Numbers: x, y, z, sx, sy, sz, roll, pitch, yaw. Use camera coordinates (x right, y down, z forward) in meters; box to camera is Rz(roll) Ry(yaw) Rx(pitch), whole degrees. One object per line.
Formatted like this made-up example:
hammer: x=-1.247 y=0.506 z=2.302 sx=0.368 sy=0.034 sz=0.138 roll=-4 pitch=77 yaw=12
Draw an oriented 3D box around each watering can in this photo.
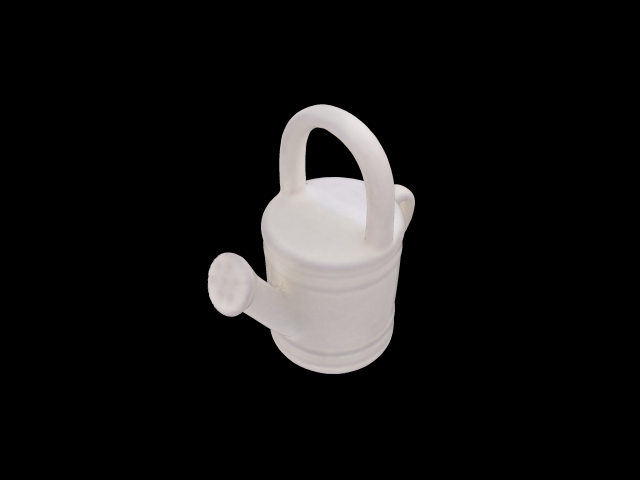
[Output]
watering can: x=0.005 y=0.002 z=0.399 sx=0.100 sy=0.194 sz=0.173 roll=17 pitch=45 yaw=19
